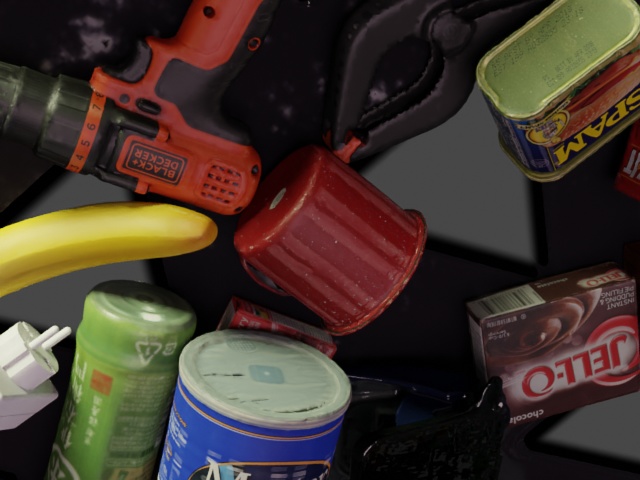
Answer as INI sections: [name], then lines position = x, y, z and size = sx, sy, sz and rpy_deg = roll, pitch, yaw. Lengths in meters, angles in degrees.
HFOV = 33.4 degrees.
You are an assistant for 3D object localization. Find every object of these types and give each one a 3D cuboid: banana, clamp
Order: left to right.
[banana]
position = -0.158, 0.013, 0.627
size = 0.197, 0.070, 0.037
rpy_deg = -20, 135, -2
[clamp]
position = 0.067, -0.138, 0.626
size = 0.210, 0.036, 0.164
rpy_deg = -44, 121, 10

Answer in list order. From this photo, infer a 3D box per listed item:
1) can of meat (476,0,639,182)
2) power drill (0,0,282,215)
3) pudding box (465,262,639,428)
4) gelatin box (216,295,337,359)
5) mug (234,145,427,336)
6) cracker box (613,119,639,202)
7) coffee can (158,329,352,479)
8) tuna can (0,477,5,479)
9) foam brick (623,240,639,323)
[can of meat]
position = 0.147, -0.094, 0.632
size = 0.102, 0.057, 0.084
rpy_deg = -37, 150, 4
[power drill]
position = -0.095, -0.119, 0.596
size = 0.184, 0.057, 0.188
rpy_deg = 18, 109, -21
[pudding box]
position = 0.160, 0.072, 0.730
size = 0.113, 0.039, 0.090
rpy_deg = -13, 114, -5
[gelatin box]
position = -0.041, 0.090, 0.701
size = 0.073, 0.030, 0.089
rpy_deg = 22, 105, -18
[mug]
position = -0.004, 0.001, 0.646
size = 0.081, 0.093, 0.117
rpy_deg = 38, 141, -22
[cracker box]
position = 0.297, -0.111, 0.662
size = 0.164, 0.072, 0.214
rpy_deg = 6, 109, -20
[coffee can]
position = -0.046, 0.140, 0.647
size = 0.102, 0.103, 0.140
rpy_deg = 8, 112, -14
[tuna can]
position = -0.231, 0.197, 0.703
size = 0.086, 0.034, 0.086
rpy_deg = -4, 112, -10
[foam brick]
position = 0.241, 0.034, 0.710
size = 0.051, 0.078, 0.053
rpy_deg = -9, 112, -7
